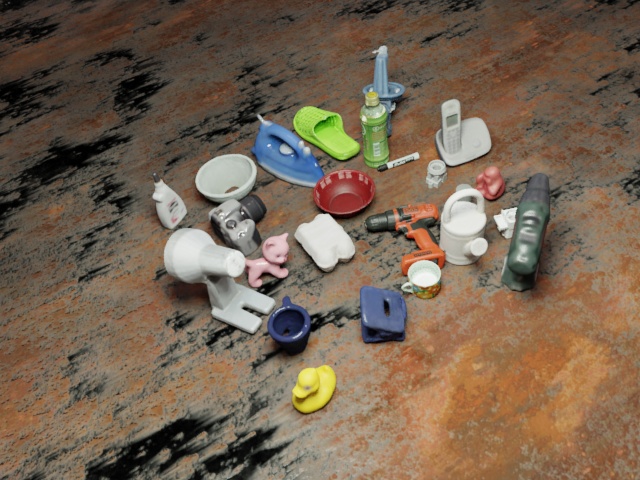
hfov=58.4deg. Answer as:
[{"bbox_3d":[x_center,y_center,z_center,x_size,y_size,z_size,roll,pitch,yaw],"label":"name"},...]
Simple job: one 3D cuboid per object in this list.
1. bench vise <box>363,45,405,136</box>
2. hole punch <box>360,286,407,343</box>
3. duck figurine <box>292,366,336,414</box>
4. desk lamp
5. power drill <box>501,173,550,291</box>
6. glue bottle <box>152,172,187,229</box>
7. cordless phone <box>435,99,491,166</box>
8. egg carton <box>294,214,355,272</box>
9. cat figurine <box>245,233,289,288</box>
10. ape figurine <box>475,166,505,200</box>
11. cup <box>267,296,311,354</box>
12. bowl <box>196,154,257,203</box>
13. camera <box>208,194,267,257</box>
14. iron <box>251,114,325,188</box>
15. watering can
[{"bbox_3d":[0.184,-0.415,1.611,0.121,0.220,0.207,-8,49,3],"label":"bench vise"},{"bbox_3d":[0.135,0.154,1.223,0.101,0.091,0.108,-5,49,6],"label":"hole punch"},{"bbox_3d":[-0.015,0.285,1.141,0.077,0.086,0.105,32,62,31],"label":"duck figurine"},{"bbox_3d":[-0.221,0.080,1.264,0.202,0.214,0.118,18,56,23],"label":"desk lamp"},{"bbox_3d":[0.441,0.001,1.223,0.075,0.209,0.230,11,53,18],"label":"power drill"},{"bbox_3d":[-0.400,-0.110,1.482,0.037,0.173,0.078,16,55,22],"label":"glue bottle"},{"bbox_3d":[0.375,-0.295,1.500,0.148,0.185,0.094,-23,50,-10],"label":"cordless phone"},{"bbox_3d":[0.013,0.005,1.384,0.107,0.069,0.150,-30,52,-15],"label":"egg carton"},{"bbox_3d":[-0.122,0.039,1.346,0.128,0.118,0.067,-21,50,-9],"label":"cat figurine"},{"bbox_3d":[0.425,-0.147,1.427,0.076,0.092,0.078,-3,50,7],"label":"ape figurine"},{"bbox_3d":[-0.061,0.188,1.224,0.091,0.095,0.117,-12,49,0],"label":"cup"},{"bbox_3d":[-0.248,-0.153,1.558,0.167,0.075,0.167,-5,50,6],"label":"bowl"},{"bbox_3d":[-0.196,-0.055,1.449,0.137,0.101,0.142,-38,54,-21],"label":"camera"},{"bbox_3d":[-0.080,-0.247,1.564,0.257,0.142,0.119,32,62,31],"label":"iron"},{"bbox_3d":[0.325,-0.034,1.282,0.101,0.194,0.172,-31,52,-16],"label":"watering can"}]
